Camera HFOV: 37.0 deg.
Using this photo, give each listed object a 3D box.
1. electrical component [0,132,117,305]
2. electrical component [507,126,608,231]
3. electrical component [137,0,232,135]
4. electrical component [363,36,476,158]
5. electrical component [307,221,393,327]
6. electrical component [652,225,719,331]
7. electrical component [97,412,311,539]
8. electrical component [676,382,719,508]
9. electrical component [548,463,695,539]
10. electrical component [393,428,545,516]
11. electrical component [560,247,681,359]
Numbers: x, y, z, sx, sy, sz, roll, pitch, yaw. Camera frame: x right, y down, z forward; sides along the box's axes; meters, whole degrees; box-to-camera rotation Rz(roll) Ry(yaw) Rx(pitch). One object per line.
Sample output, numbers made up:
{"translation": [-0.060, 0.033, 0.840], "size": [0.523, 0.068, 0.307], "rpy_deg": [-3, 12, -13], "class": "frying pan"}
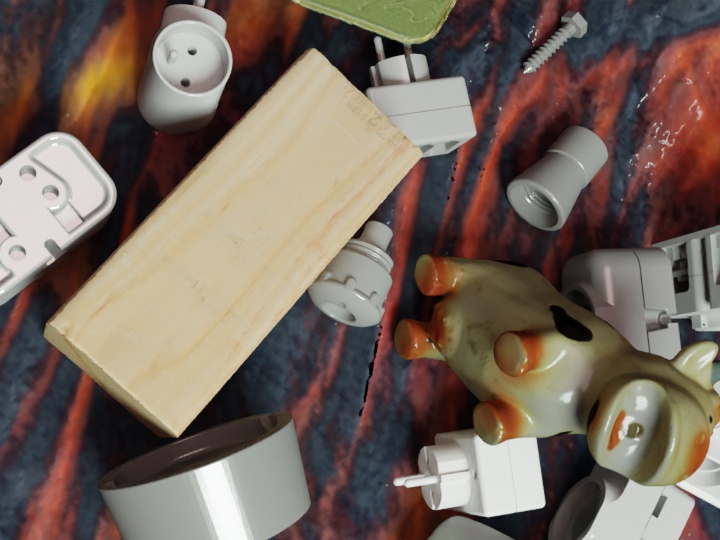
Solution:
{"translation": [-0.184, -0.025, 0.586], "size": [0.095, 0.059, 0.053], "rpy_deg": [-41, 95, -19], "class": "electrical component"}
{"translation": [0.132, -0.063, 0.704], "size": [0.044, 0.044, 0.065], "rpy_deg": [45, 67, -7], "class": "electrical component"}
{"translation": [-0.099, -0.126, 0.619], "size": [0.043, 0.077, 0.079], "rpy_deg": [13, 78, -16], "class": "electrical component"}
{"translation": [0.027, -0.111, 0.673], "size": [0.066, 0.047, 0.076], "rpy_deg": [-11, 85, -19], "class": "electrical component"}
{"translation": [0.000, 0.000, 0.650], "size": [0.048, 0.048, 0.062], "rpy_deg": [31, 67, -11], "class": "electrical component"}
{"translation": [0.306, 0.006, 0.714], "size": [0.186, 0.105, 0.060], "rpy_deg": [0, 82, -18], "class": "electrical component"}
{"translation": [-0.078, 0.123, 0.575], "size": [0.108, 0.108, 0.060], "rpy_deg": [-19, 94, -19], "class": "electrical component"}
{"translation": [0.256, 0.124, 0.699], "size": [0.121, 0.078, 0.063], "rpy_deg": [29, 53, -12], "class": "electrical component"}
{"translation": [0.157, 0.166, 0.672], "size": [0.056, 0.050, 0.089], "rpy_deg": [35, 73, -10], "class": "electrical component"}
{"translation": [0.059, 0.121, 0.639], "size": [0.077, 0.066, 0.047], "rpy_deg": [-5, 83, -18], "class": "electrical component"}
{"translation": [0.164, 0.035, 0.692], "size": [0.059, 0.054, 0.095], "rpy_deg": [-2, 82, -18], "class": "electrical component"}
